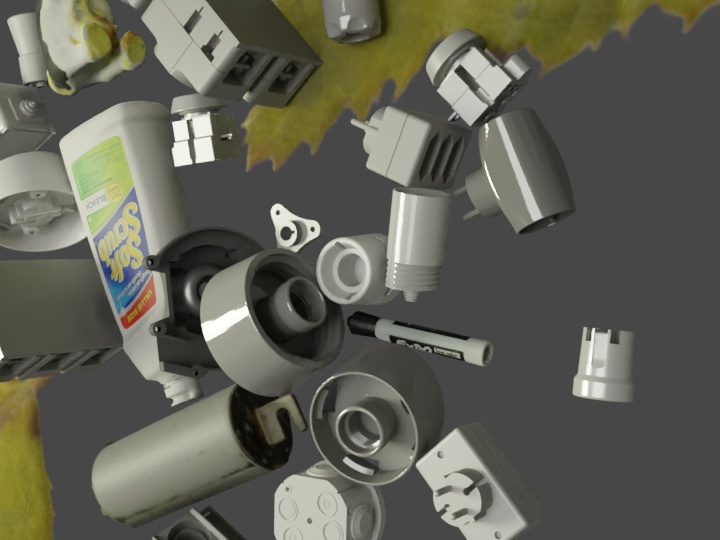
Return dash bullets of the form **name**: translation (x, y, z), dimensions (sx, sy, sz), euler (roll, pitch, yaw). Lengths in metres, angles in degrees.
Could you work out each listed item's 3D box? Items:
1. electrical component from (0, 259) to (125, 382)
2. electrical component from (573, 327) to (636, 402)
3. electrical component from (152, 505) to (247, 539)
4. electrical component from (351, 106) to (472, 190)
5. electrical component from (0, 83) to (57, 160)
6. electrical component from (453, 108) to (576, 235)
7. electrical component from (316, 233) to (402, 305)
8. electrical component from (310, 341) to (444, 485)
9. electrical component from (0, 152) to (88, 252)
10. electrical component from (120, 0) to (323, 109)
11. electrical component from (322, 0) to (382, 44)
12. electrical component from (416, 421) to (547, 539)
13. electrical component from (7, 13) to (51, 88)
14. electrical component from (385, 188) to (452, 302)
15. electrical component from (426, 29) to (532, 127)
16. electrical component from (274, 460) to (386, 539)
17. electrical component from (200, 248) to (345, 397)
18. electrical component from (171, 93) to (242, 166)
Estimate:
- **electrical component**: translation (-0.283, 0.044, 0.936), dimensions (0.062, 0.150, 0.089), euler (-33, 74, 28)
- **electrical component**: translation (0.164, 0.063, 0.717), dimensions (0.040, 0.040, 0.046), euler (5, 88, 32)
- **electrical component**: translation (-0.113, 0.262, 0.882), dimensions (0.121, 0.079, 0.063), euler (35, 139, 27)
- **electrical component**: translation (0.029, -0.095, 0.781), dimensions (0.077, 0.066, 0.047), euler (28, 106, 29)
- **electrical component**: translation (-0.339, -0.139, 1.018), dimensions (0.096, 0.062, 0.061), euler (-35, 74, 29)
- **electrical component**: translation (0.101, -0.060, 0.750), dimensions (0.079, 0.043, 0.077), euler (-27, 77, 31)
- **electrical component**: translation (0.000, 0.000, 0.814), dimensions (0.055, 0.047, 0.055), euler (1, 92, 33)
- **electrical component**: translation (0.013, 0.110, 0.814), dimensions (0.099, 0.064, 0.099), euler (8, 108, 25)
- **electrical component**: translation (-0.296, -0.059, 0.975), dimensions (0.099, 0.099, 0.064), euler (-40, 65, 27)
- **electrical component**: translation (-0.130, -0.212, 0.855), dimensions (0.060, 0.105, 0.186), euler (-48, 68, 25)
- **electrical component**: translation (-0.008, -0.206, 0.814), dimensions (0.043, 0.043, 0.062), euler (-10, 85, 33)
- **electrical component**: translation (0.076, 0.157, 0.753), dimensions (0.047, 0.076, 0.083), euler (-46, 68, 25)
- **electrical component**: translation (-0.302, -0.203, 1.005), dimensions (0.044, 0.044, 0.065), euler (-7, 93, 33)
- **electrical component**: translation (0.042, -0.017, 0.786), dimensions (0.043, 0.043, 0.081), euler (13, 104, 32)
- **electrical component**: translation (0.080, -0.136, 0.760), dimensions (0.055, 0.048, 0.066), euler (49, 115, 13)
- **electrical component**: translation (-0.025, 0.189, 0.834), dimensions (0.080, 0.051, 0.080), euler (1, 92, 33)
- **electrical component**: translation (-0.059, 0.035, 0.813), dimensions (0.060, 0.108, 0.108), euler (-31, 75, 37)
- **electrical component**: translation (-0.130, -0.118, 0.895), dimensions (0.066, 0.048, 0.055), euler (-5, 97, 33)
